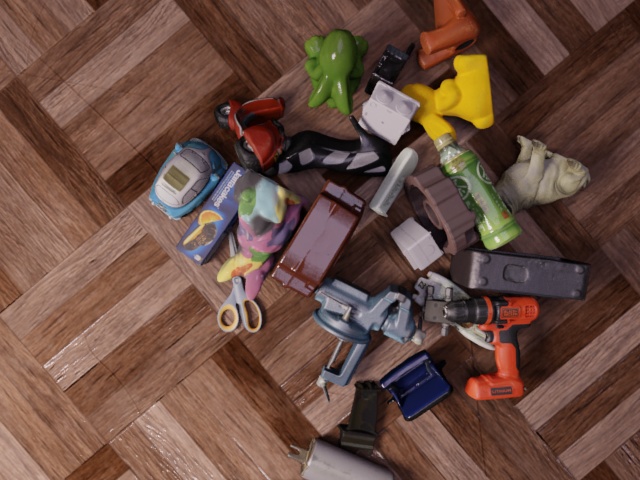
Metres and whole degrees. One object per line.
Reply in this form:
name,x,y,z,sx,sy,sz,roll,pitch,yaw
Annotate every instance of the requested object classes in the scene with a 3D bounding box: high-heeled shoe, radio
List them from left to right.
high-heeled shoe,0.012,-0.143,1.045,0.249,0.086,0.145,-24,123,17
radio,0.370,0.060,1.004,0.230,0.131,0.073,5,93,0

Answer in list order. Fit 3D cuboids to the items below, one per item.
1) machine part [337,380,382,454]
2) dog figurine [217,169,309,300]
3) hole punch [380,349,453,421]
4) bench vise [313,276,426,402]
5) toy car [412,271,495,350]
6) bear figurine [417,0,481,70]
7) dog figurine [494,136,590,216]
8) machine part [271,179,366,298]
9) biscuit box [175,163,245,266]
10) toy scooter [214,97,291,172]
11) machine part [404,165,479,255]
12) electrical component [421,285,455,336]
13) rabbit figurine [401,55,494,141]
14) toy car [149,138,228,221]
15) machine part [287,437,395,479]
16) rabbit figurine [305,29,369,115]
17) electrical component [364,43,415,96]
machine part,0.081,0.345,1.053,0.084,0.039,0.138,12,92,5
dog figurine,-0.118,-0.004,0.968,0.109,0.191,0.219,27,94,15
hole punch,0.172,0.259,1.012,0.142,0.116,0.092,-38,98,2
bench vise,0.072,0.182,1.010,0.224,0.129,0.240,24,101,-6
toy car,0.272,0.136,1.042,0.202,0.056,0.073,34,91,-1
bear figurine,0.217,-0.444,1.005,0.132,0.120,0.195,-25,89,3
dog figurine,0.404,-0.082,1.031,0.172,0.121,0.190,27,104,2
machine part,-0.002,-0.003,0.965,0.087,0.201,0.201,32,90,-3
biscuit box,-0.193,-0.050,1.033,0.063,0.059,0.202,34,90,-1
toy scooter,-0.110,-0.211,1.013,0.135,0.075,0.184,-25,61,-12
machine part,0.220,-0.055,0.986,0.056,0.179,0.179,-30,91,-3
electrical component,0.222,0.133,1.006,0.063,0.021,0.094,4,95,5
rabbit figurine,0.239,-0.259,1.025,0.173,0.122,0.162,-3,100,13
toy car,-0.258,-0.118,1.012,0.109,0.103,0.161,41,88,0
machine part,0.052,0.448,1.034,0.243,0.079,0.079,23,91,-1
rabbit figurine,0.021,-0.313,0.977,0.121,0.170,0.159,11,90,0
electrical component,0.136,-0.332,1.024,0.048,0.075,0.119,28,78,-2
